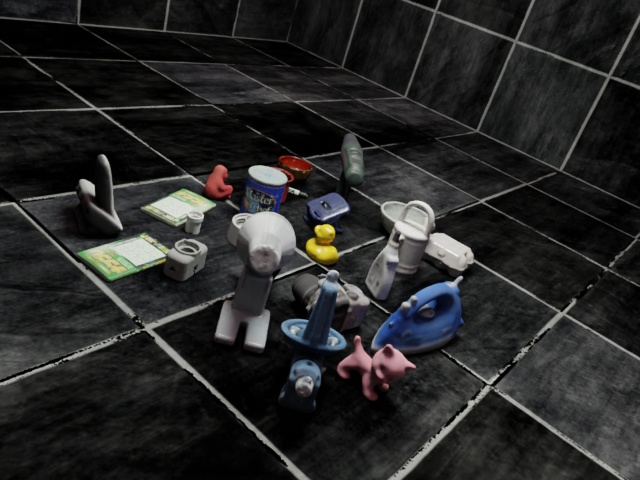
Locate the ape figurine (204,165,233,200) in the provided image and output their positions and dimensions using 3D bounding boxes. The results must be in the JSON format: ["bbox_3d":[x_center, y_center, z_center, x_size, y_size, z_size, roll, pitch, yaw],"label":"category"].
[{"bbox_3d":[-0.278,-0.162,1.576,0.076,0.092,0.077,-7,36,-39],"label":"ape figurine"}]

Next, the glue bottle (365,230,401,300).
[{"bbox_3d":[0.158,0.054,1.356,0.037,0.173,0.078,5,30,-23],"label":"glue bottle"}]

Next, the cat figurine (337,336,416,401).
[{"bbox_3d":[0.107,0.229,1.064,0.127,0.118,0.067,33,31,27],"label":"cat figurine"}]

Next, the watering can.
[{"bbox_3d":[0.242,-0.016,1.513,0.100,0.194,0.173,23,28,9],"label":"watering can"}]

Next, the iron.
[{"bbox_3d":[0.218,0.157,1.238,0.259,0.141,0.118,-11,39,-44],"label":"iron"}]

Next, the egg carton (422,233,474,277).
[{"bbox_3d":[0.355,0.039,1.615,0.150,0.069,0.107,32,30,25],"label":"egg carton"}]

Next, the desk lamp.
[{"bbox_3d":[-0.119,0.071,1.112,0.118,0.213,0.203,14,28,-8],"label":"desk lamp"}]

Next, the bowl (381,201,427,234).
[{"bbox_3d":[0.249,-0.044,1.697,0.167,0.075,0.167,14,28,-7],"label":"bowl"}]

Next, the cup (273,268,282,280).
[{"bbox_3d":[-0.139,0.057,1.255,0.117,0.095,0.092,30,30,22],"label":"cup"}]

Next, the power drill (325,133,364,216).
[{"bbox_3d":[0.075,-0.190,1.715,0.076,0.208,0.229,11,28,-13],"label":"power drill"}]

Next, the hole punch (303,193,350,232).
[{"bbox_3d":[0.019,-0.077,1.601,0.101,0.091,0.108,-1,33,-32],"label":"hole punch"}]

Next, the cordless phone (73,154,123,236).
[{"bbox_3d":[-0.484,-0.115,1.263,0.094,0.185,0.147,-4,35,-36],"label":"cordless phone"}]

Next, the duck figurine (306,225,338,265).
[{"bbox_3d":[0.013,0.005,1.452,0.078,0.086,0.104,-3,34,-35],"label":"duck figurine"}]

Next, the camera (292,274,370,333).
[{"bbox_3d":[0.015,0.122,1.222,0.144,0.101,0.136,-7,36,-39],"label":"camera"}]

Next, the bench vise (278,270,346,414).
[{"bbox_3d":[0.001,0.175,0.987,0.122,0.220,0.207,8,29,-19],"label":"bench vise"}]
